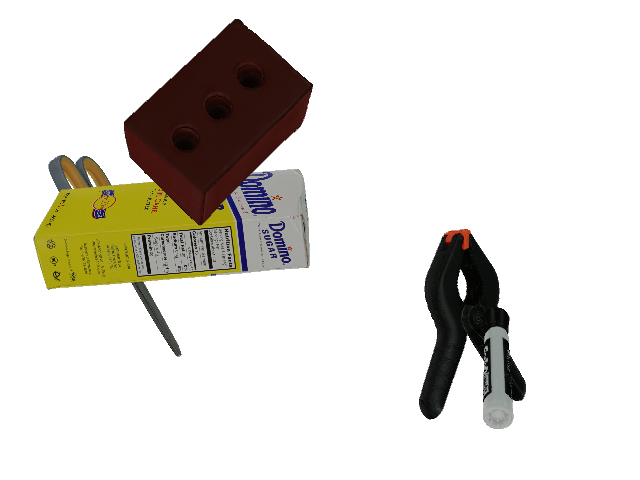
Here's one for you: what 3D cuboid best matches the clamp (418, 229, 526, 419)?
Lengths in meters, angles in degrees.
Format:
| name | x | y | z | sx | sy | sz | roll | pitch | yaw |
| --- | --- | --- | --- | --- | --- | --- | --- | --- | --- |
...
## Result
| name | x | y | z | sx | sy | sz | roll | pitch | yaw |
| --- | --- | --- | --- | --- | --- | --- | --- | --- | --- |
| clamp | 0.125 | 0.079 | 0.969 | 0.120 | 0.171 | 0.039 | -16 | 2 | -40 |

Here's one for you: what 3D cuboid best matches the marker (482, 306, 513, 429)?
| name | x | y | z | sx | sy | sz | roll | pitch | yaw |
| --- | --- | --- | --- | --- | --- | --- | --- | --- | --- |
| marker | 0.119 | 0.082 | 0.719 | 0.020 | 0.020 | 0.121 | 0 | 29 | 9 |

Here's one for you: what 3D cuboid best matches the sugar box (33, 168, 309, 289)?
| name | x | y | z | sx | sy | sz | roll | pitch | yaw |
| --- | --- | --- | --- | --- | --- | --- | --- | --- | --- |
| sugar box | -0.096 | -0.010 | 0.728 | 0.176 | 0.048 | 0.093 | -8 | 24 | 1 |

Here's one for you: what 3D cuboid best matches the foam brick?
| name | x | y | z | sx | sy | sz | roll | pitch | yaw |
| --- | --- | --- | --- | --- | --- | --- | --- | --- | --- |
| foam brick | -0.050 | -0.057 | 0.520 | 0.053 | 0.078 | 0.051 | 42 | -14 | 5 |

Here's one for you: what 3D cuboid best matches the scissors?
| name | x | y | z | sx | sy | sz | roll | pitch | yaw |
| --- | --- | --- | --- | --- | --- | --- | --- | --- | --- |
| scissors | -0.175 | 0.004 | 0.952 | 0.016 | 0.201 | 0.096 | -27 | 22 | 13 |
